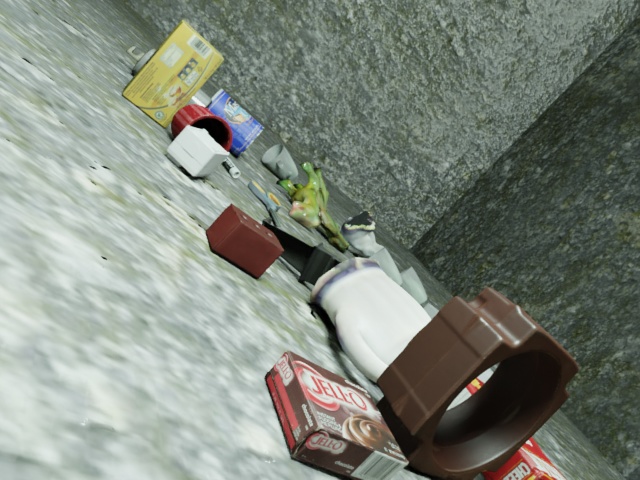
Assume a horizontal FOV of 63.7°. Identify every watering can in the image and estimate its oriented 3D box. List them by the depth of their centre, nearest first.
[{"bbox_3d":[0.121,0.130,0.763,0.347,0.103,0.228,9,33,-54],"label":"watering can"}]

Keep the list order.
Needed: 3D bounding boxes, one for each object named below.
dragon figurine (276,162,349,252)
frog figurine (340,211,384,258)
[{"bbox_3d":[0.004,-0.070,1.381,0.246,0.121,0.408,64,16,15],"label":"dragon figurine"},{"bbox_3d":[0.123,0.015,1.492,0.139,0.123,0.156,-139,-146,-58],"label":"frog figurine"}]
